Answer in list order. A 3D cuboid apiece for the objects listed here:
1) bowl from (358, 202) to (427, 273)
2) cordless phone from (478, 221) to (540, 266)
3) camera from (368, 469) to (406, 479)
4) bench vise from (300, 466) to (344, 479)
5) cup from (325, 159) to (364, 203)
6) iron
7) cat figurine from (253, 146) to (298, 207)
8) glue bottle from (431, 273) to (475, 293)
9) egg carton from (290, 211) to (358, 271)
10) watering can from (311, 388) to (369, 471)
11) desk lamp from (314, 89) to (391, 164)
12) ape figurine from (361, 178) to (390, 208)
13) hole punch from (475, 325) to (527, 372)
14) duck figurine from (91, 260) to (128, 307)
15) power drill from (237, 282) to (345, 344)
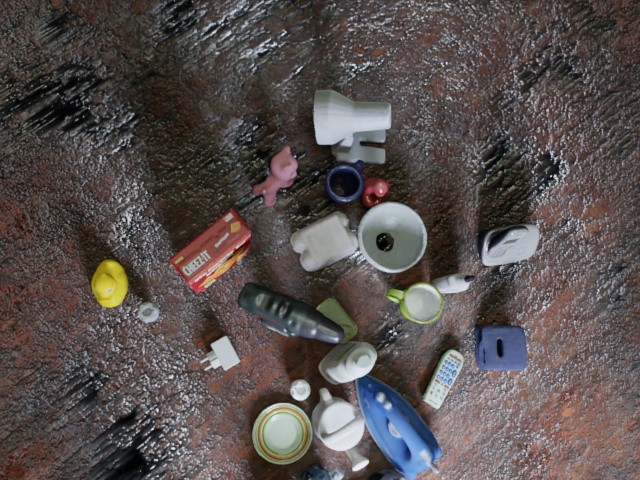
[{"bbox_3d":[0.164,-0.002,1.359,0.167,0.074,0.167,1,80,-8],"label":"bowl"},{"bbox_3d":[0.463,-0.001,1.345,0.148,0.185,0.094,-12,81,-10],"label":"cordless phone"},{"bbox_3d":[0.127,0.585,1.233,0.137,0.100,0.143,-7,81,-9],"label":"camera"},{"bbox_3d":[-0.039,0.543,1.156,0.121,0.219,0.207,29,77,-2],"label":"bench vise"},{"bbox_3d":[0.058,-0.135,1.357,0.091,0.095,0.118,37,77,0],"label":"cup"},{"bbox_3d":[0.167,0.400,1.252,0.119,0.141,0.258,-36,86,-12],"label":"iron"},{"bbox_3d":[-0.098,-0.150,1.326,0.067,0.117,0.128,38,77,0],"label":"cat figurine"},{"bbox_3d":[0.315,0.096,1.312,0.078,0.173,0.037,-3,80,-8],"label":"glue bottle"},{"bbox_3d":[0.012,0.005,1.338,0.150,0.069,0.107,-28,85,-12],"label":"egg carton"},{"bbox_3d":[0.048,0.396,1.208,0.173,0.194,0.101,42,77,1],"label":"watering can"},{"bbox_3d":[0.074,-0.263,1.322,0.203,0.213,0.118,3,79,-7],"label":"desk lamp"},{"bbox_3d":[0.135,-0.118,1.367,0.078,0.092,0.076,-24,84,-11],"label":"ape figurine"},{"bbox_3d":[0.421,0.255,1.340,0.101,0.091,0.109,1,80,-8],"label":"hole punch"},{"bbox_3d":[-0.463,0.092,1.246,0.077,0.086,0.104,0,80,-8],"label":"duck figurine"},{"bbox_3d":[-0.065,0.163,1.227,0.229,0.208,0.076,24,77,-3],"label":"power drill"}]
